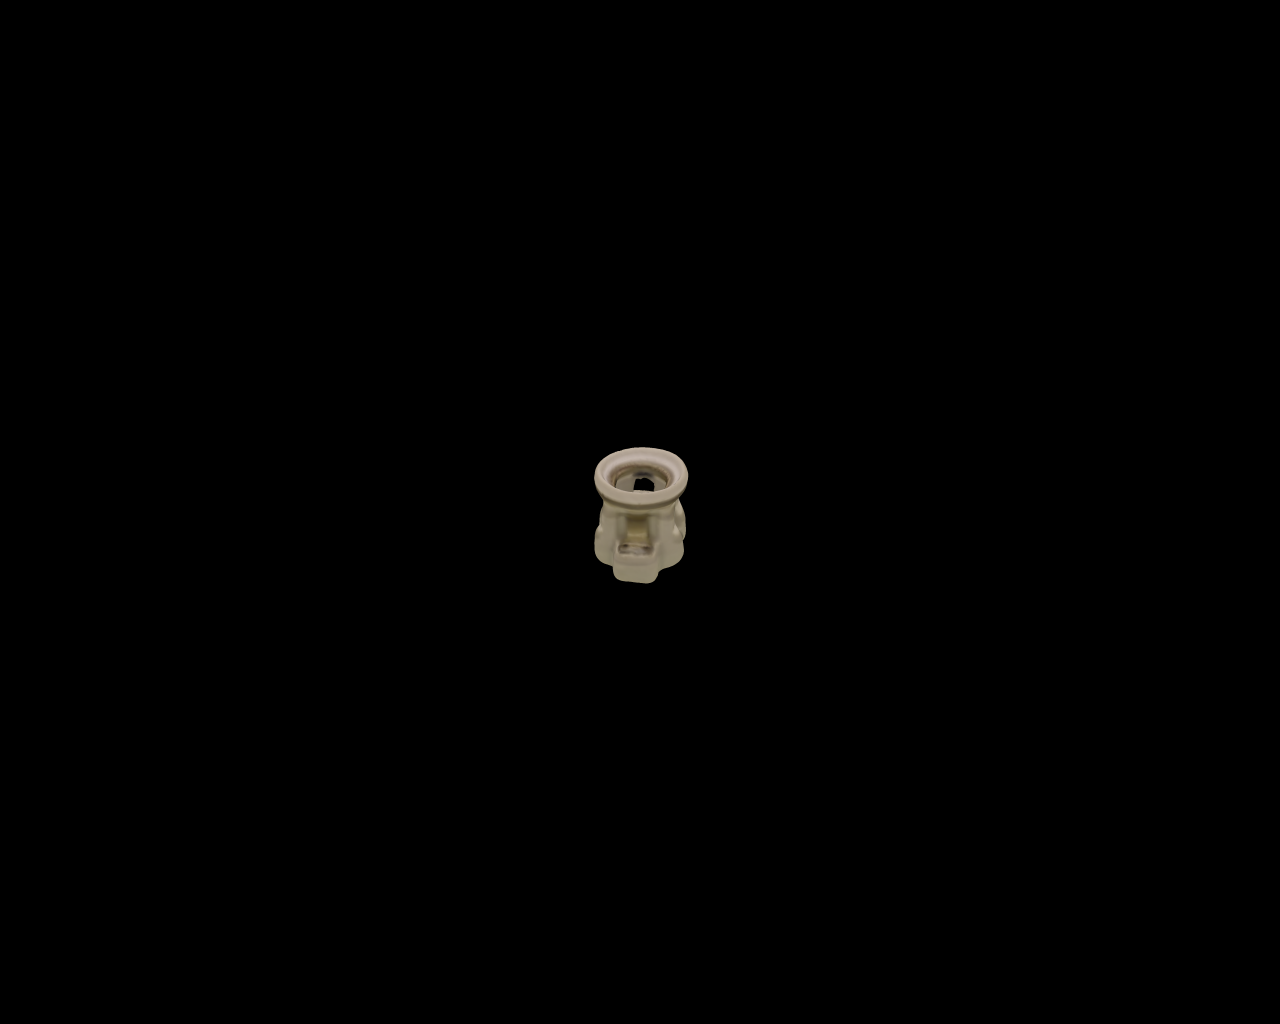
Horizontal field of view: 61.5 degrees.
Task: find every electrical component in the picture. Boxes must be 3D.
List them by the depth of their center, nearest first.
[{"bbox_3d":[0.001,-0.003,0.650,0.058,0.056,0.078,3,34,5],"label":"electrical component"}]
